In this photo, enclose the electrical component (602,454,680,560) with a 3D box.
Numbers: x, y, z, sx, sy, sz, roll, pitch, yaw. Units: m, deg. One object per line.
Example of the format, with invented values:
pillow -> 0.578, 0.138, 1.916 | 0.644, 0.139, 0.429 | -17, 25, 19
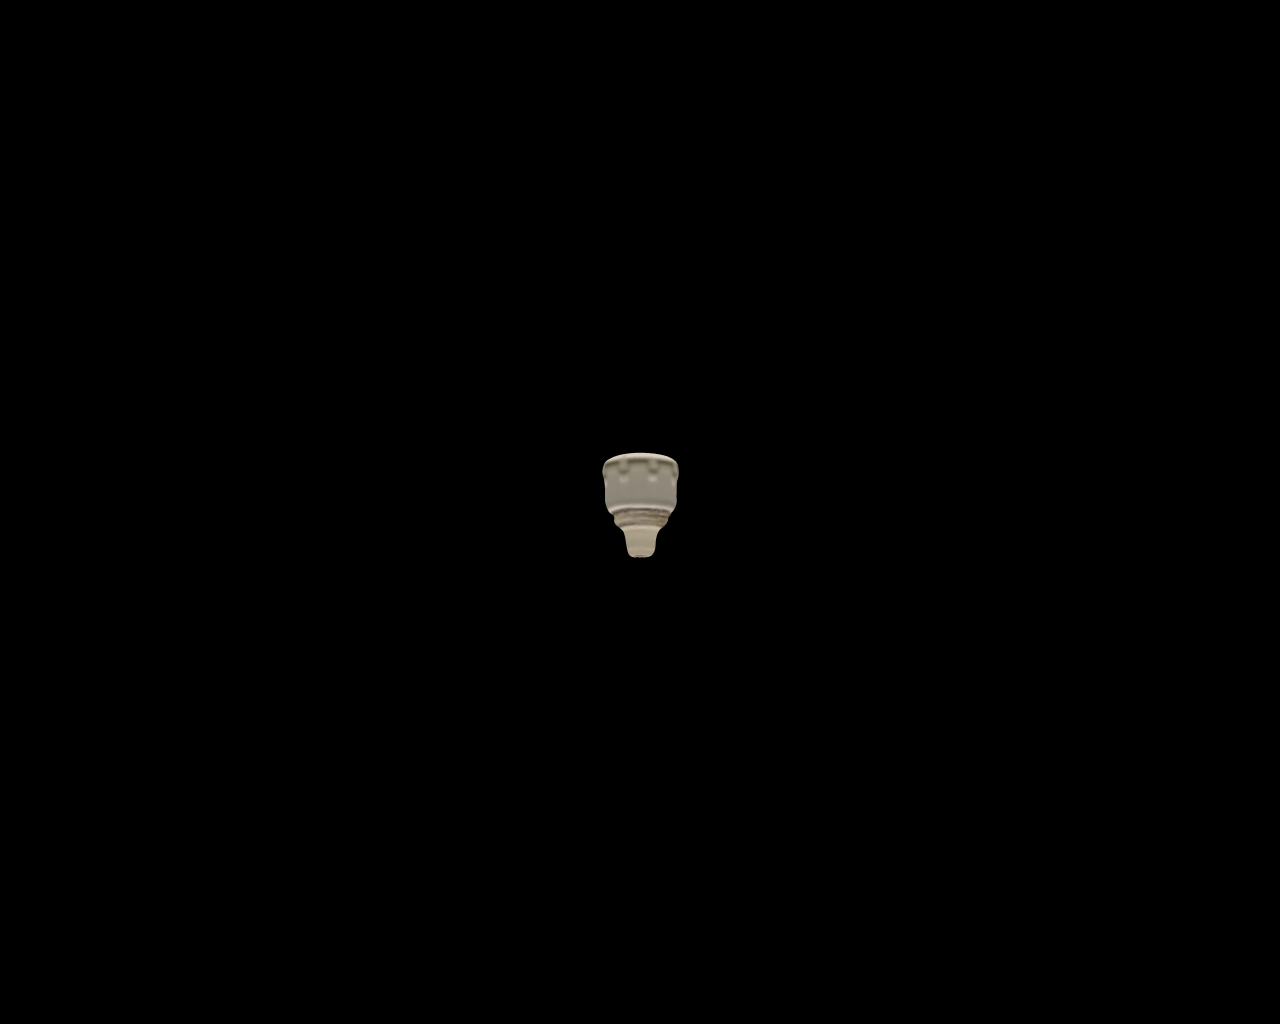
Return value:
electrical component -> 0.001, -0.003, 0.650 | 0.048, 0.062, 0.048 | 0, -9, 0
